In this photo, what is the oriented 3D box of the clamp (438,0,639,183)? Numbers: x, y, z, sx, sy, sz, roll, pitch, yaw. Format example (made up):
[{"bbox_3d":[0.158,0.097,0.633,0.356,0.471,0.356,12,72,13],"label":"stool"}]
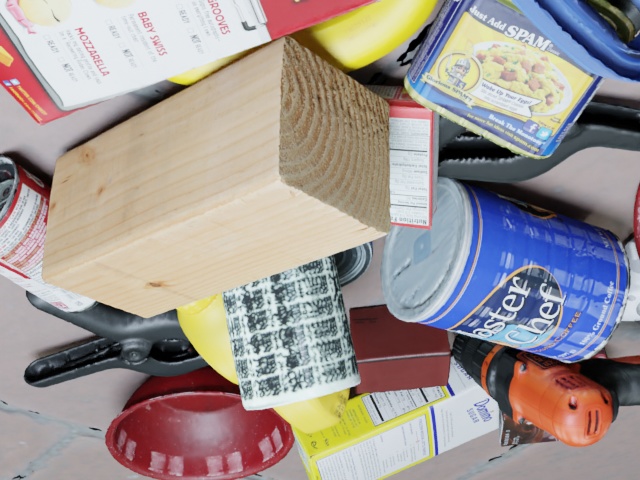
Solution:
[{"bbox_3d":[0.157,-0.079,0.669,0.210,0.036,0.164,-22,130,24],"label":"clamp"}]

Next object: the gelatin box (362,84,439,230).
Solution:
[{"bbox_3d":[0.037,-0.053,0.670,0.073,0.030,0.089,6,126,14],"label":"gelatin box"}]

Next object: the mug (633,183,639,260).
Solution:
[{"bbox_3d":[0.273,0.000,0.727,0.081,0.117,0.093,-3,172,-10],"label":"mug"}]

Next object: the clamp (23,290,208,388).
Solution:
[{"bbox_3d":[-0.155,0.084,0.849,0.171,0.039,0.120,11,140,-18],"label":"clamp"}]

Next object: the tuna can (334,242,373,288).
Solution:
[{"bbox_3d":[-0.005,0.001,0.762,0.086,0.034,0.086,-2,142,-2],"label":"tuna can"}]

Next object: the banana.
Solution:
[{"bbox_3d":[-0.011,-0.121,0.610,0.198,0.037,0.069,-19,120,16],"label":"banana"}]

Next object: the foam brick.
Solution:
[{"bbox_3d":[0.064,0.087,0.861,0.078,0.053,0.051,-5,142,3],"label":"foam brick"}]

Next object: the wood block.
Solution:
[{"bbox_3d":[-0.066,-0.028,0.636,0.207,0.090,0.090,-20,148,38],"label":"wood block"}]

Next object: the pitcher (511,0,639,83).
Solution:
[{"bbox_3d":[0.120,-0.190,0.450,0.242,0.149,0.145,30,137,-31],"label":"pitcher"}]

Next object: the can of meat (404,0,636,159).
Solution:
[{"bbox_3d":[0.108,-0.103,0.595,0.102,0.057,0.084,27,128,-3],"label":"can of meat"}]

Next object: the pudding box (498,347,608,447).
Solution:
[{"bbox_3d":[0.205,0.139,0.950,0.090,0.039,0.113,-5,142,1],"label":"pudding box"}]

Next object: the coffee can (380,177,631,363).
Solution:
[{"bbox_3d":[0.128,0.022,0.744,0.140,0.103,0.103,16,137,-24],"label":"coffee can"}]

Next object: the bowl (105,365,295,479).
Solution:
[{"bbox_3d":[-0.103,0.151,0.925,0.162,0.055,0.162,-3,142,-2],"label":"bowl"}]

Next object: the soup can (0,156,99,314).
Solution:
[{"bbox_3d":[-0.189,-0.001,0.715,0.069,0.068,0.102,-26,137,25],"label":"soup can"}]

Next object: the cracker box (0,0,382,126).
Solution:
[{"bbox_3d":[-0.092,-0.161,0.522,0.214,0.072,0.164,-18,141,15],"label":"cracker box"}]

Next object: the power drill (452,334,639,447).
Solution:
[{"bbox_3d":[0.217,0.100,0.838,0.187,0.185,0.057,-8,107,-19],"label":"power drill"}]

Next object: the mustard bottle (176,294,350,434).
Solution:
[{"bbox_3d":[-0.050,0.065,0.788,0.058,0.096,0.191,-23,138,24],"label":"mustard bottle"}]

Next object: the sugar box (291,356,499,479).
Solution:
[{"bbox_3d":[0.068,0.161,0.923,0.176,0.048,0.093,-23,143,-9],"label":"sugar box"}]
